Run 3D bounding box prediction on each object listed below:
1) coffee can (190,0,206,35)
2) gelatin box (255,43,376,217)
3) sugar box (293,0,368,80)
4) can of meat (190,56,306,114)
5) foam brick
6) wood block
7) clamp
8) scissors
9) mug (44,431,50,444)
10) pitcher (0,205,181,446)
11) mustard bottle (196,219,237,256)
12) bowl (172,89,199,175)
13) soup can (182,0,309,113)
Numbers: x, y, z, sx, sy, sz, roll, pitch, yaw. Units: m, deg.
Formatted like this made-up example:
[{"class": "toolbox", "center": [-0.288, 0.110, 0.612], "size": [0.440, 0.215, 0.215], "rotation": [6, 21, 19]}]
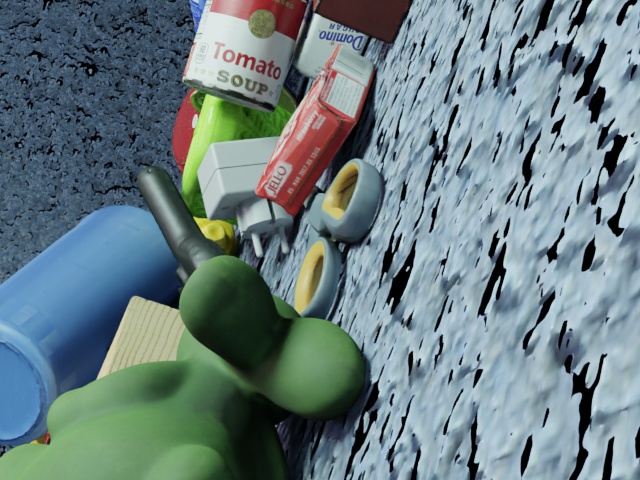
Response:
[{"class": "coffee can", "center": [-0.077, -0.239, 1.043], "size": [0.102, 0.103, 0.140], "rotation": [-85, -11, -55]}, {"class": "gelatin box", "center": [-0.003, -0.067, 0.632], "size": [0.073, 0.030, 0.089], "rotation": [-54, 9, 32]}, {"class": "sugar box", "center": [0.030, -0.199, 0.724], "size": [0.093, 0.048, 0.176], "rotation": [-93, 27, -65]}, {"class": "can of meat", "center": [-0.058, -0.153, 0.967], "size": [0.102, 0.057, 0.084], "rotation": [-8, 51, 36]}, {"class": "foam brick", "center": [0.028, -0.161, 0.644], "size": [0.078, 0.051, 0.053], "rotation": [-91, 25, -63]}, {"class": "wood block", "center": [-0.117, 0.139, 0.716], "size": [0.206, 0.090, 0.090], "rotation": [123, 163, -49]}, {"class": "clamp", "center": [-0.081, 0.031, 0.762], "size": [0.172, 0.039, 0.120], "rotation": [52, 167, 47]}, {"class": "scissors", "center": [-0.004, 0.001, 0.602], "size": [0.202, 0.016, 0.096], "rotation": [162, 128, -77]}, {"class": "mug", "center": [-0.100, 0.137, 0.577], "size": [0.093, 0.117, 0.082], "rotation": [-51, -14, -53]}, {"class": "pitcher", "center": [-0.199, 0.070, 0.889], "size": [0.149, 0.145, 0.242], "rotation": [-32, 8, 25]}, {"class": "mustard bottle", "center": [-0.121, 0.023, 1.043], "size": [0.192, 0.058, 0.096], "rotation": [131, 161, -64]}, {"class": "bowl", "center": [-0.107, -0.115, 1.102], "size": [0.162, 0.055, 0.162], "rotation": [-32, 50, 47]}, {"class": "soup can", "center": [-0.047, -0.144, 0.723], "size": [0.068, 0.068, 0.102], "rotation": [-149, 76, -80]}]
